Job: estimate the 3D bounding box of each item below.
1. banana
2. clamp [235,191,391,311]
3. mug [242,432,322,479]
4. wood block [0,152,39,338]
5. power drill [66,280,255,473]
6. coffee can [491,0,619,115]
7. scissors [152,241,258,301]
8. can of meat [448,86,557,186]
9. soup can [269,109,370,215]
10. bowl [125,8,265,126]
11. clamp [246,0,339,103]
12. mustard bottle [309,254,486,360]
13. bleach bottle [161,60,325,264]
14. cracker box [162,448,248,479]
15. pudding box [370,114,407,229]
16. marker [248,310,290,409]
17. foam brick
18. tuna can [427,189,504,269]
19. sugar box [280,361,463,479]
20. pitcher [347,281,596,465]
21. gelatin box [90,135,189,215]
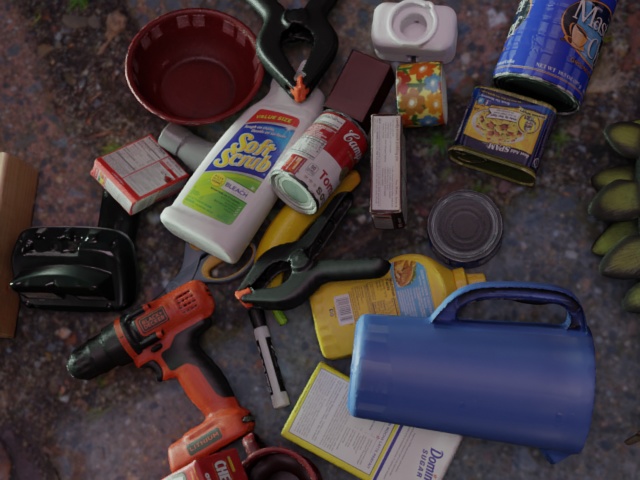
[{"bbox_3d":[-0.026,-0.004,1.219,0.069,0.037,0.198,28,85,-5],"label":"banana"},{"bbox_3d":[-0.008,0.031,1.156,0.171,0.039,0.120,-38,46,1],"label":"clamp"},{"bbox_3d":[-0.047,0.259,1.144,0.093,0.081,0.117,-35,76,1],"label":"mug"},{"bbox_3d":[-0.401,0.006,1.249,0.091,0.090,0.206,3,80,10],"label":"wood block"},{"bbox_3d":[-0.171,0.162,1.190,0.184,0.057,0.188,-30,81,5],"label":"power drill"},{"bbox_3d":[0.260,-0.223,1.180,0.103,0.102,0.140,20,83,12],"label":"coffee can"},{"bbox_3d":[-0.169,0.036,1.243,0.202,0.016,0.096,-24,75,4],"label":"scissors"},{"bbox_3d":[0.205,-0.118,1.192,0.102,0.057,0.084,19,81,13],"label":"can of meat"},{"bbox_3d":[-0.001,-0.086,1.183,0.068,0.068,0.102,33,66,14],"label":"soup can"},{"bbox_3d":[-0.144,-0.192,1.252,0.162,0.055,0.162,1,65,-2],"label":"bowl"},{"bbox_3d":[-0.038,-0.253,1.239,0.164,0.036,0.210,2,62,4],"label":"clamp"},{"bbox_3d":[0.088,0.066,1.173,0.191,0.058,0.096,-13,76,7],"label":"mustard bottle"},{"bbox_3d":[-0.075,-0.102,1.225,0.103,0.068,0.250,27,76,14],"label":"bleach bottle"},{"bbox_3d":[-0.144,0.333,1.105,0.214,0.071,0.164,-34,72,34],"label":"cracker box"},{"bbox_3d":[0.076,-0.075,1.187,0.039,0.090,0.113,-2,79,7],"label":"pudding box"},{"bbox_3d":[-0.059,0.130,1.204,0.020,0.020,0.121,-17,76,5],"label":"marker"},{"bbox_3d":[0.046,-0.170,1.230,0.051,0.053,0.078,26,83,13],"label":"foam brick"},{"bbox_3d":[0.162,-0.013,1.189,0.086,0.033,0.086,-2,77,8],"label":"tuna can"},{"bbox_3d":[0.057,0.212,1.156,0.176,0.048,0.093,27,84,10],"label":"sugar box"},{"bbox_3d":[0.154,0.130,1.092,0.243,0.145,0.149,6,60,2],"label":"pitcher"},{"bbox_3d":[-0.208,-0.076,1.241,0.073,0.030,0.089,45,45,14],"label":"gelatin box"}]
